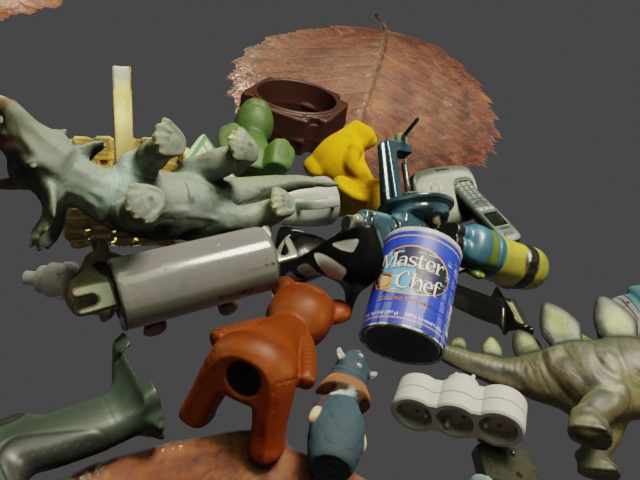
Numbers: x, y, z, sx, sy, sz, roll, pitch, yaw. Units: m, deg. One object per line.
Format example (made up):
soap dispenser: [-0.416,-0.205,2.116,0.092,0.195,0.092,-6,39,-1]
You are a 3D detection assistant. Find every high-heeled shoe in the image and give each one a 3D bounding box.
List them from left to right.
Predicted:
high-heeled shoe: [-0.001,-0.002,0.718,0.086,0.145,0.249,-12,35,-28]

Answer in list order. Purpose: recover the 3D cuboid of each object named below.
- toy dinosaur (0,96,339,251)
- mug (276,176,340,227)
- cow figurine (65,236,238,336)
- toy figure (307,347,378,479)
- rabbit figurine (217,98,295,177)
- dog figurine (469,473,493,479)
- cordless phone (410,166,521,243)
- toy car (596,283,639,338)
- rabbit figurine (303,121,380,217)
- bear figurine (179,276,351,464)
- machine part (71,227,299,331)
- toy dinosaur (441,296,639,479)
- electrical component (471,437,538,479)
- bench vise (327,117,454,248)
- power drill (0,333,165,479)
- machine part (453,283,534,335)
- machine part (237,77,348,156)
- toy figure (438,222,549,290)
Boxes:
toy dinosaur: [-0.169,-0.050,0.626,0.192,0.131,0.404,-13,-14,40]
mug: [-0.027,-0.054,0.837,0.107,0.080,0.110,-10,15,-31]
cow figurine: [-0.205,0.047,0.653,0.195,0.085,0.127,-13,48,-28]
toy figure: [0.022,0.176,0.568,0.058,0.064,0.154,-20,23,21]
rabbit figurine: [-0.108,-0.153,0.901,0.121,0.159,0.170,9,54,-9]
dog figurine: [0.055,0.279,0.400,0.219,0.108,0.192,-8,43,-21]
cordless phone: [0.241,-0.043,0.923,0.146,0.088,0.184,-11,46,-30]
toy car: [0.439,0.122,0.740,0.103,0.109,0.162,-2,25,8]
rabbit figurine: [0.065,-0.103,0.926,0.173,0.122,0.162,45,44,11]
bear figurine: [-0.050,0.123,0.595,0.120,0.131,0.196,22,18,11]
machine part: [-0.134,0.039,0.578,0.243,0.079,0.079,-13,42,-27]
toy dinosaur: [0.324,0.164,0.616,0.472,0.104,0.198,7,42,16]
electrical component: [0.196,0.240,0.564,0.063,0.021,0.094,8,35,-7]
bench vise: [0.118,-0.061,0.833,0.223,0.129,0.240,4,71,-23]
power drill: [-0.262,0.159,0.484,0.207,0.085,0.232,-16,45,-40]
machine part: [0.229,0.090,0.754,0.139,0.039,0.084,19,32,-16]
machine part: [-0.055,-0.268,1.135,0.202,0.087,0.201,23,36,12]
toy figure: [0.257,0.027,0.797,0.180,0.082,0.089,22,7,-27]
